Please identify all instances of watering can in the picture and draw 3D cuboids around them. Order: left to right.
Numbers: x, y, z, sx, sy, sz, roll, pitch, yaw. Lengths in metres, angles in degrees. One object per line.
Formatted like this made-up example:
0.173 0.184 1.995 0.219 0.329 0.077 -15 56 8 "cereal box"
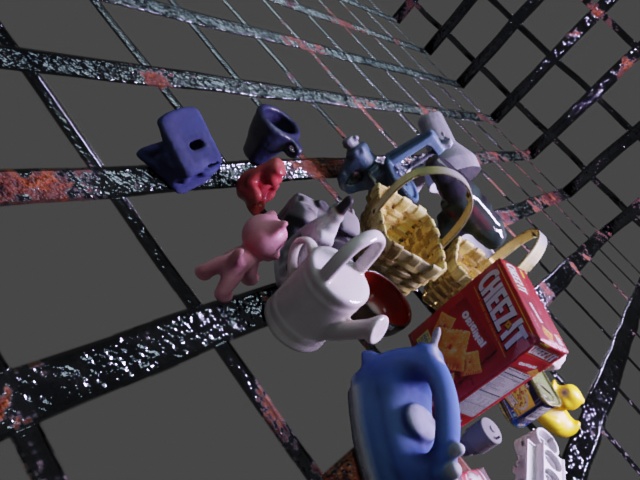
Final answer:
0.023 0.062 0.762 0.173 0.193 0.101 43 29 3 "watering can"

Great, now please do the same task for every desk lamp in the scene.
0.232 -0.171 1.299 0.118 0.213 0.203 1 49 -49 "desk lamp"

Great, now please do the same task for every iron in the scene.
0.125 0.234 0.711 0.119 0.141 0.258 27 33 -25 "iron"

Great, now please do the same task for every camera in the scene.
0.008 0.003 0.917 0.144 0.100 0.136 27 33 -25 "camera"

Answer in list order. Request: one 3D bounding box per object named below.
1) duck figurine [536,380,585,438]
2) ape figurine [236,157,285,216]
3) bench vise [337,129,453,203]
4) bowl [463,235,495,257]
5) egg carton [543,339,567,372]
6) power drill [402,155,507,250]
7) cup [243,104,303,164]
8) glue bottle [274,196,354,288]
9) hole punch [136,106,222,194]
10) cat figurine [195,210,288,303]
0.446 0.305 1.054 0.104 0.086 0.078 47 30 9 "duck figurine"
-0.091 -0.096 0.940 0.078 0.092 0.076 -4 52 -52 "ape figurine"
0.152 -0.156 1.177 0.208 0.219 0.121 25 33 -27 "bench vise"
0.333 0.062 1.252 0.168 0.074 0.167 30 32 -20 "bowl"
0.452 0.205 1.211 0.108 0.069 0.150 19 37 -35 "egg carton"
0.243 -0.033 1.134 0.230 0.208 0.075 33 30 -15 "power drill"
-0.088 -0.175 1.043 0.117 0.094 0.092 51 31 15 "cup"
-0.006 -0.001 0.832 0.037 0.173 0.078 26 33 -26 "glue bottle"
-0.199 -0.138 0.867 0.101 0.091 0.109 42 29 0 "hole punch"
-0.091 0.010 0.772 0.067 0.117 0.128 44 29 4 "cat figurine"
